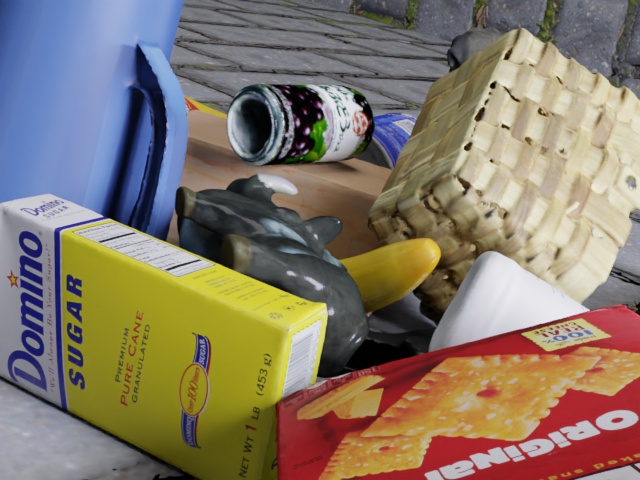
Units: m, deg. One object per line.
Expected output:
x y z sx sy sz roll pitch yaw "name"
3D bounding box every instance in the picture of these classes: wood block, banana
-0.034 -0.025 0.804 0.206 0.090 0.090 19 18 18 "wood block"
-0.008 0.018 0.698 0.198 0.070 0.037 13 20 40 "banana"

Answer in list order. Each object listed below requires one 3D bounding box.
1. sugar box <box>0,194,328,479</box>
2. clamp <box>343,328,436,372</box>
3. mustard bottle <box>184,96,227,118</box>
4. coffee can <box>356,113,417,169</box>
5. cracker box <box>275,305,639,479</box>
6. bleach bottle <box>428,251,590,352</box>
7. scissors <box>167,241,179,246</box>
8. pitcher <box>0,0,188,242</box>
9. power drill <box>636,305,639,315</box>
-0.086 0.048 0.517 0.176 0.093 0.048 19 19 23 "sugar box"
0.057 0.081 0.612 0.209 0.036 0.165 8 17 -17 "clamp"
-0.127 -0.092 0.916 0.191 0.058 0.096 22 33 -26 "mustard bottle"
0.042 -0.057 0.940 0.103 0.103 0.140 19 17 21 "coffee can"
0.069 0.092 0.367 0.164 0.072 0.214 -15 9 -1 "cracker box"
0.180 0.094 0.549 0.251 0.068 0.102 29 4 5 "bleach bottle"
-0.178 -0.010 0.771 0.202 0.016 0.096 20 16 27 "scissors"
-0.151 -0.090 0.661 0.149 0.243 0.145 16 13 -12 "pitcher"
0.354 0.070 0.830 0.188 0.057 0.184 24 26 30 "power drill"
